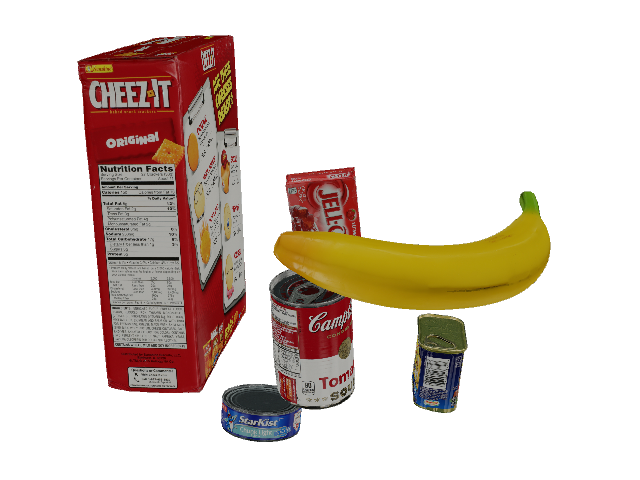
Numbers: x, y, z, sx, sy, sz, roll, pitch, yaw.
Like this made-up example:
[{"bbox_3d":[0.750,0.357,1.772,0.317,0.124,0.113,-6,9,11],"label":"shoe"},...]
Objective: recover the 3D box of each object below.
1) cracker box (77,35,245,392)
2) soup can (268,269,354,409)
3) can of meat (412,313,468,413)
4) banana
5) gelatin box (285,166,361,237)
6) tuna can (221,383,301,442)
[{"bbox_3d":[-0.101,-0.025,0.726,0.072,0.214,0.164,-1,15,7],"label":"cracker box"},{"bbox_3d":[-0.006,0.081,0.892,0.068,0.102,0.068,-3,25,1],"label":"soup can"},{"bbox_3d":[0.140,0.146,1.276,0.057,0.084,0.102,6,19,2],"label":"can of meat"},{"bbox_3d":[0.069,0.012,0.619,0.197,0.037,0.070,-8,39,-34],"label":"banana"},{"bbox_3d":[0.004,-0.030,1.123,0.073,0.089,0.030,-5,29,2],"label":"gelatin box"},{"bbox_3d":[-0.063,0.183,1.133,0.086,0.034,0.086,5,12,-1],"label":"tuna can"}]
